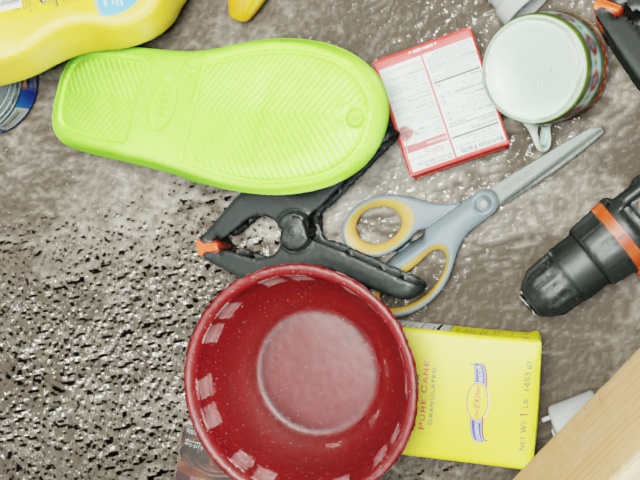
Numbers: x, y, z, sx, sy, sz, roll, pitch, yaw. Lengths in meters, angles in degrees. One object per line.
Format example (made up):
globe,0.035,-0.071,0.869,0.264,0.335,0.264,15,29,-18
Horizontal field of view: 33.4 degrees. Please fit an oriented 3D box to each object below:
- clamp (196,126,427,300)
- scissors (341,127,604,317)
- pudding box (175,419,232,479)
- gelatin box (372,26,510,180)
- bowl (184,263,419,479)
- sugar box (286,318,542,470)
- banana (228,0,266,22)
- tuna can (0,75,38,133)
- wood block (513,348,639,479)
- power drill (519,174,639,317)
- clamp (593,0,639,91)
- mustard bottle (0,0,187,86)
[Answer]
clamp,-0.005,0.001,0.761,0.172,0.039,0.120,-20,80,25
scissors,0.097,-0.033,0.759,0.096,0.016,0.202,43,98,9
pudding box,-0.051,0.185,0.789,0.113,0.039,0.090,12,100,13
gelatin box,0.086,-0.095,0.751,0.073,0.030,0.089,-19,89,11
bowl,-0.008,0.094,0.725,0.162,0.055,0.162,1,94,15
sugar box,0.066,0.105,0.758,0.176,0.048,0.093,3,94,11
banana,0.003,-0.236,0.757,0.198,0.037,0.069,-32,85,12
tuna can,-0.262,-0.124,0.824,0.086,0.033,0.086,1,93,13
wood block,0.188,0.167,0.670,0.090,0.090,0.206,30,120,-9
power drill,0.253,0.041,0.707,0.184,0.057,0.188,-39,85,11
clamp,0.268,-0.104,0.677,0.210,0.036,0.164,20,79,25
mustard bottle,-0.159,-0.180,0.771,0.191,0.058,0.096,-17,63,-3
